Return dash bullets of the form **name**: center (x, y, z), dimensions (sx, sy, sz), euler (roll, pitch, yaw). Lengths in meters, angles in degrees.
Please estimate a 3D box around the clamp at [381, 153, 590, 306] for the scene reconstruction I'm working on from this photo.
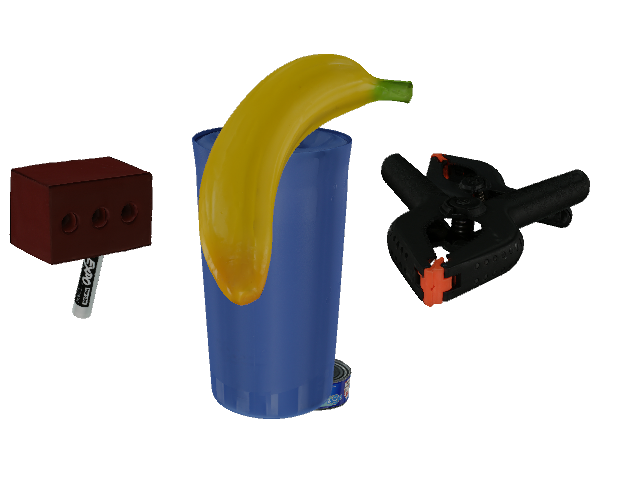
- **clamp**: center (0.095, -0.015, 0.779), dimensions (0.165, 0.036, 0.209), euler (9, 28, 23)

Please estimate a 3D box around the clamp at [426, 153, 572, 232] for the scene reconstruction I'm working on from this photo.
- **clamp**: center (0.163, -0.042, 1.040), dimensions (0.120, 0.039, 0.171), euler (-7, 33, -12)

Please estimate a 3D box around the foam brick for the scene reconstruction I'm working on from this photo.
- **foam brick**: center (-0.157, -0.021, 0.700), dimensions (0.078, 0.053, 0.051), euler (-13, 26, -41)

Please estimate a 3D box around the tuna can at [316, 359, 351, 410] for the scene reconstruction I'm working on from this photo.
- **tuna can**: center (-0.011, 0.151, 1.143), dimensions (0.086, 0.034, 0.086), euler (5, 13, -1)

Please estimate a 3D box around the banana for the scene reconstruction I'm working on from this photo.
- **banana**: center (-0.018, -0.046, 0.538), dimensions (0.070, 0.037, 0.197), euler (20, 46, 17)

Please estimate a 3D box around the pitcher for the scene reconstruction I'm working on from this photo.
- **pitcher**: center (-0.037, 0.021, 0.928), dimensions (0.149, 0.243, 0.145), euler (-6, 18, -21)

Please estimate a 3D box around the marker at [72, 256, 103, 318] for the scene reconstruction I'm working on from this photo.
- **marker**: center (-0.222, 0.025, 1.037), dimensions (0.020, 0.121, 0.020), euler (14, 33, -9)
